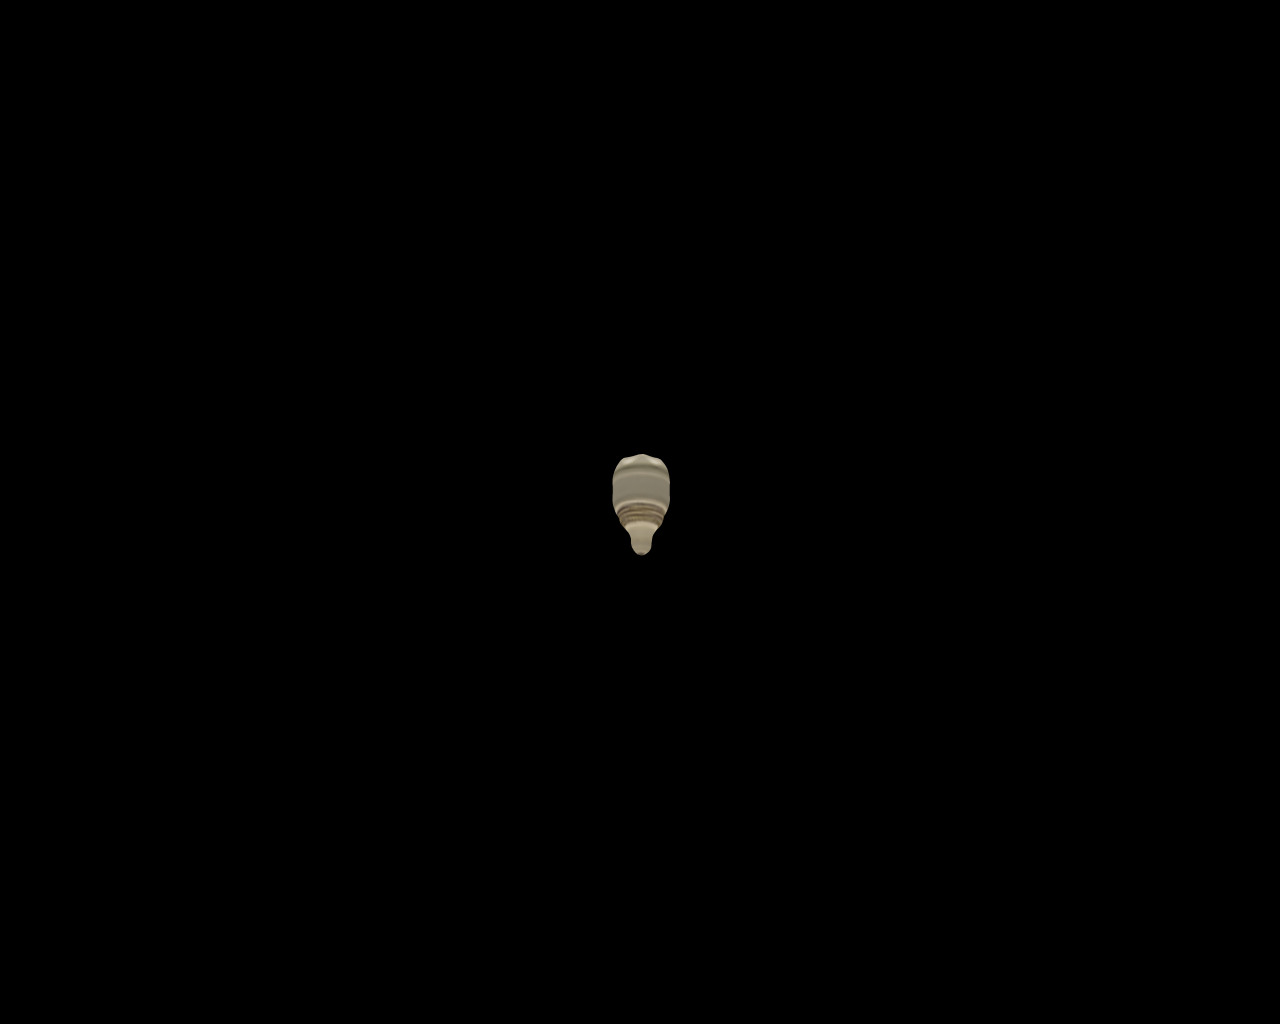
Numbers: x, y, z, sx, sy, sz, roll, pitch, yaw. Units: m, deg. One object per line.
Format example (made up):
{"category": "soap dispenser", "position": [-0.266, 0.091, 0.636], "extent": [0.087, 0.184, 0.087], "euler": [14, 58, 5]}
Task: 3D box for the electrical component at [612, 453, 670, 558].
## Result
{"category": "electrical component", "position": [0.001, -0.003, 0.650], "extent": [0.035, 0.061, 0.035], "euler": [0, -23, 0]}
